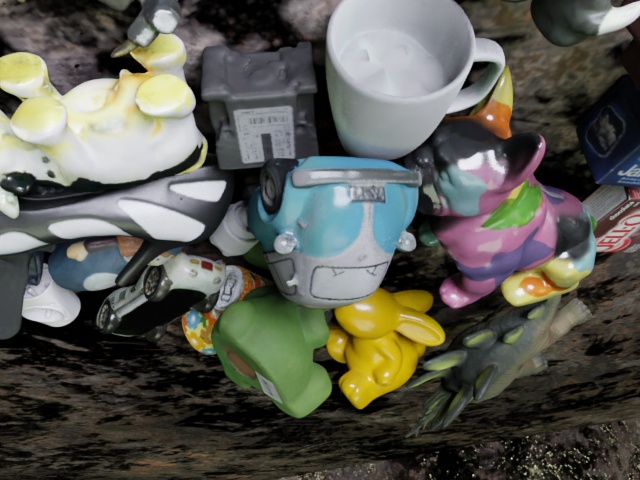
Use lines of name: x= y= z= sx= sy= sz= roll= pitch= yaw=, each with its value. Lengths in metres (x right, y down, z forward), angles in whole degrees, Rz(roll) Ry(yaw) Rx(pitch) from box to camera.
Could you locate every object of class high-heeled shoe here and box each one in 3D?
high-heeled shoe: x=-0.187 y=-0.056 z=0.384 sx=0.248 sy=0.086 sz=0.145 roll=33 pitch=106 yaw=-31

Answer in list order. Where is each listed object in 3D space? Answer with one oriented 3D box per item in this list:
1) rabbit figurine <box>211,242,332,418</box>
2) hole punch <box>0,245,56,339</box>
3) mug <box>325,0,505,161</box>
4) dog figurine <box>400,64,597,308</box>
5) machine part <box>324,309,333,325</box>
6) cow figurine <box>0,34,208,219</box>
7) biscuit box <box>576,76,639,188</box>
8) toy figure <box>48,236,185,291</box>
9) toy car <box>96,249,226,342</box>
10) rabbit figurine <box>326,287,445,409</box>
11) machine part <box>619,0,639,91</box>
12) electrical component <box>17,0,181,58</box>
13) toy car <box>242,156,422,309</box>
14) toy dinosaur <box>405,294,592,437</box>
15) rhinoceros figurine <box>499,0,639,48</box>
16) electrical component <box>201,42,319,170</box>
rabbit figurine: x=-0.031 y=0.061 z=0.554 sx=0.121 sy=0.170 sz=0.158 roll=10 pitch=135 yaw=42
hole punch: x=-0.299 y=0.010 z=0.459 sx=0.142 sy=0.092 sz=0.115 roll=14 pitch=113 yaw=-16
mug: x=0.053 y=-0.097 z=0.342 sx=0.110 sy=0.081 sz=0.107 roll=-10 pitch=164 yaw=-8
dog figurine: x=0.158 y=-0.035 z=0.439 sx=0.192 sy=0.108 sz=0.219 roll=-5 pitch=148 yaw=0
machine part: x=-0.017 y=0.114 z=0.675 sx=0.039 sy=0.084 sz=0.139 roll=29 pitch=166 yaw=0
cow figurine: x=-0.157 y=-0.061 z=0.333 sx=0.167 sy=0.068 sz=0.098 roll=-16 pitch=153 yaw=-12
biscuit box: x=0.313 y=-0.078 z=0.435 sx=0.203 sy=0.059 sz=0.062 roll=3 pitch=150 yaw=-15
toy figure: x=-0.177 y=0.007 z=0.496 sx=0.155 sy=0.057 sz=0.064 roll=-17 pitch=-167 yaw=19
toy car: x=-0.181 y=0.066 z=0.600 sx=0.073 sy=0.056 sz=0.202 roll=20 pitch=144 yaw=-38
rabbit figurine: x=0.077 y=0.123 z=0.700 sx=0.162 sy=0.122 sz=0.173 roll=-15 pitch=131 yaw=10
machine part: x=0.279 y=-0.141 z=0.267 sx=0.201 sy=0.087 sz=0.201 roll=-4 pitch=147 yaw=-20
electrical component: x=-0.106 y=-0.138 z=0.260 sx=0.078 sy=0.045 sz=0.102 roll=-26 pitch=145 yaw=33
toy car: x=-0.001 y=-0.001 z=0.393 sx=0.109 sy=0.103 sz=0.162 roll=1 pitch=174 yaw=-25
toy dinosaur: x=0.218 y=0.170 z=0.739 sx=0.198 sy=0.105 sz=0.470 roll=-25 pitch=149 yaw=-21
rhinoceros figurine: x=0.119 y=-0.170 z=0.231 sx=0.112 sy=0.073 sz=0.190 roll=-17 pitch=149 yaw=-3
electrical component: x=-0.039 y=-0.079 z=0.379 sx=0.075 sy=0.048 sz=0.119 roll=-3 pitch=149 yaw=-6
